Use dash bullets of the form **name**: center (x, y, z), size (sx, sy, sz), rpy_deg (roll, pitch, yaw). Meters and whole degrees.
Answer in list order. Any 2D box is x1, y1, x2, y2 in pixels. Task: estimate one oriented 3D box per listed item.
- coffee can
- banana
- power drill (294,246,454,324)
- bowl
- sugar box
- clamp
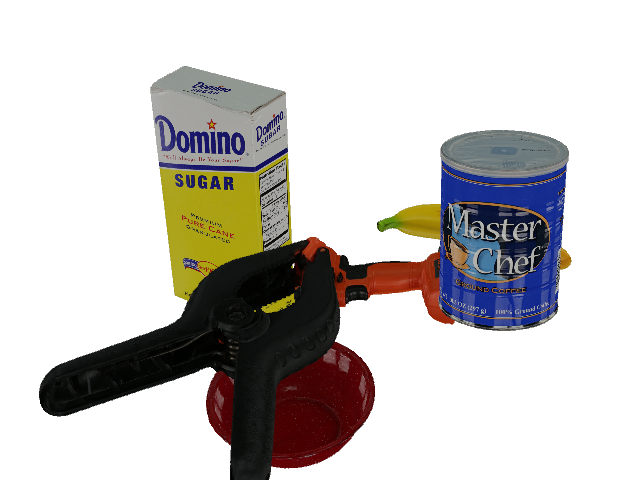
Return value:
- **coffee can**: center (0.150, -0.010, 0.888), size (0.103, 0.140, 0.103), rpy_deg (-2, 23, 0)
- **banana**: center (0.161, -0.006, 1.102), size (0.198, 0.037, 0.069), rpy_deg (10, 36, 14)
- **power drill**: center (0.061, 0.061, 1.239), size (0.187, 0.057, 0.184), rpy_deg (1, 28, 5)
- **bowl**: center (-0.026, 0.164, 1.024), size (0.162, 0.055, 0.162), rpy_deg (-4, 37, 3)
- **sugar box**: center (-0.068, -0.028, 0.760), size (0.093, 0.176, 0.048), rpy_deg (18, 39, 31)
- **clamp**: center (-0.036, 0.056, 0.520), size (0.120, 0.039, 0.171), rpy_deg (31, 47, 26)
